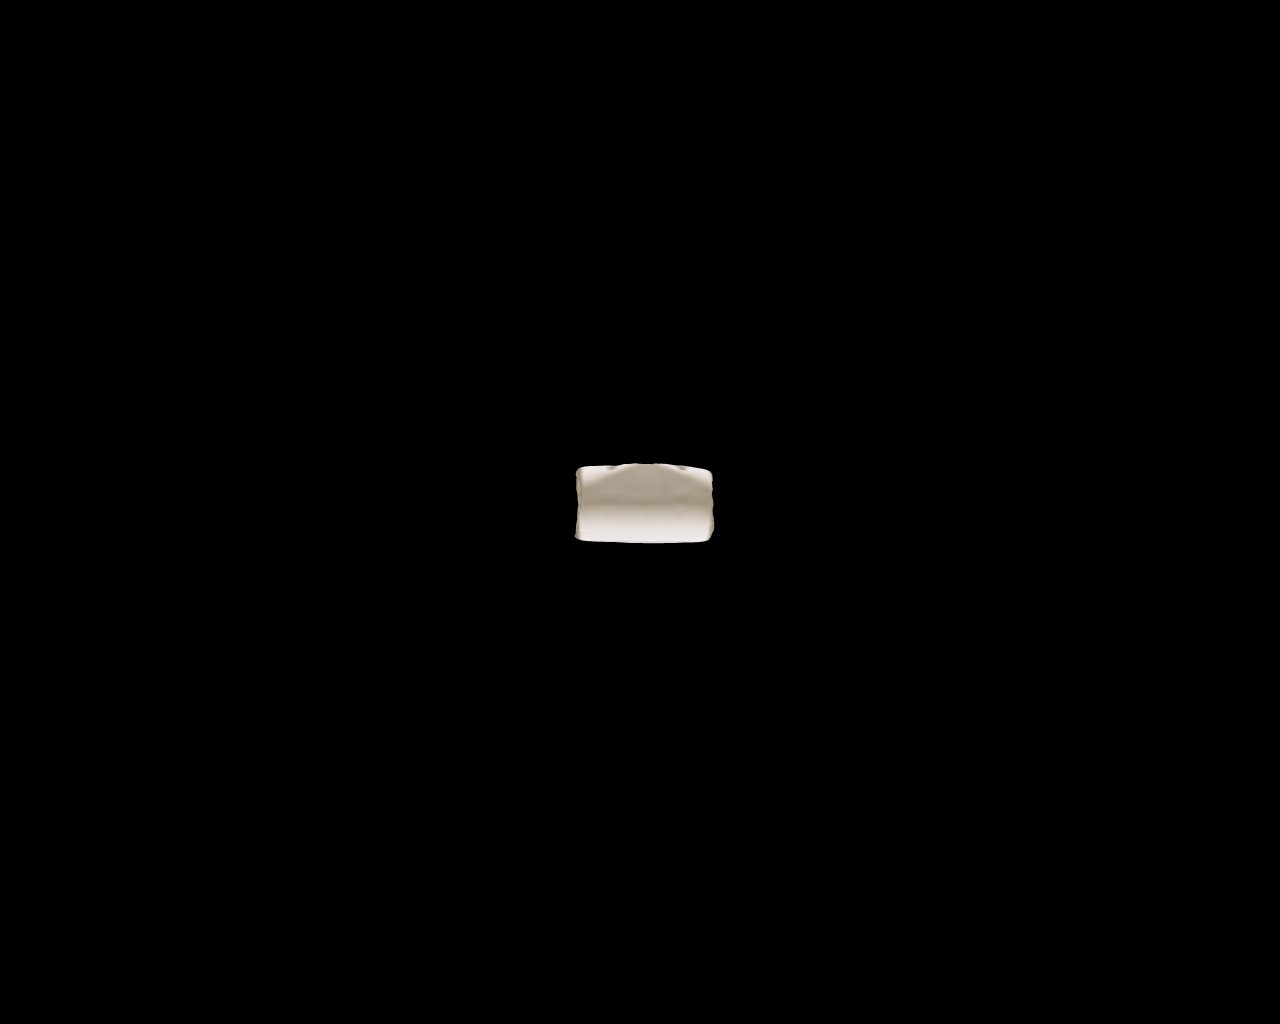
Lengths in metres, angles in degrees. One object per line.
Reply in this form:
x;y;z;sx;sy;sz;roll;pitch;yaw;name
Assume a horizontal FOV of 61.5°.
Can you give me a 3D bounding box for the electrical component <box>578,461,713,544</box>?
0.001;-0.003;0.650;0.077;0.044;0.079;1;-7;-5;electrical component
